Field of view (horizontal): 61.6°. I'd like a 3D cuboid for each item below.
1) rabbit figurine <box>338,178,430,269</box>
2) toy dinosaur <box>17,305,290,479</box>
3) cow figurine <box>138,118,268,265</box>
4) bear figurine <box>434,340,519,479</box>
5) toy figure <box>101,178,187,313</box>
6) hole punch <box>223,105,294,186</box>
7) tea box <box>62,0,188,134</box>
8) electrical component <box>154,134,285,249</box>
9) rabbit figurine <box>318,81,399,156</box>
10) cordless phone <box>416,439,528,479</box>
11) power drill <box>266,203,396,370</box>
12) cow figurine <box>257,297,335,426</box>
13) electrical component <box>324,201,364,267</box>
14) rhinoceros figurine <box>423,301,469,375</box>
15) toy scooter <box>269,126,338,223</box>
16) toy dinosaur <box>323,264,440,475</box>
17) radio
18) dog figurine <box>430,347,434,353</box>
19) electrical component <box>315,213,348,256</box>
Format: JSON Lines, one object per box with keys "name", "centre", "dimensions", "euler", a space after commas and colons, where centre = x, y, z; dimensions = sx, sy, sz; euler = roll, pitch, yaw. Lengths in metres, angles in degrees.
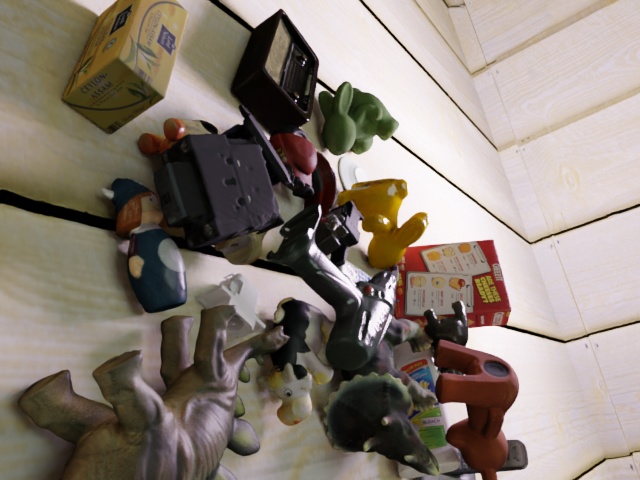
{"name": "rabbit figurine", "centre": [0.128, -0.030, 1.036], "dimensions": [0.122, 0.163, 0.173], "euler": [-39, 123, -69]}
{"name": "toy dinosaur", "centre": [-0.150, 0.188, 0.445], "dimensions": [0.471, 0.105, 0.198], "euler": [-28, 97, -56]}
{"name": "cow figurine", "centre": [-0.129, -0.058, 0.678], "dimensions": [0.127, 0.085, 0.195], "euler": [-25, 91, -55]}
{"name": "bear figurine", "centre": [0.226, 0.264, 0.808], "dimensions": [0.120, 0.132, 0.195], "euler": [-69, 167, -61]}
{"name": "toy figure", "centre": [-0.183, 0.000, 0.573], "dimensions": [0.064, 0.058, 0.154], "euler": [113, -42, -76]}
{"name": "hole punch", "centre": [-0.104, -0.112, 0.769], "dimensions": [0.142, 0.092, 0.116], "euler": [54, 8, -14]}
{"name": "tea box", "centre": [-0.220, -0.217, 0.623], "dimensions": [0.068, 0.098, 0.170], "euler": [41, 36, -40]}
{"name": "electrical component", "centre": [-0.113, -0.054, 0.588], "dimensions": [0.134, 0.058, 0.115], "euler": [-16, 84, -49]}
{"name": "rabbit figurine", "centre": [0.065, -0.242, 1.099], "dimensions": [0.170, 0.121, 0.159], "euler": [-43, 114, -45]}
{"name": "cordless phone", "centre": [0.251, 0.397, 0.871], "dimensions": [0.088, 0.184, 0.147], "euler": [52, 32, -34]}
{"name": "power drill", "centre": [0.026, 0.053, 0.748], "dimensions": [0.207, 0.086, 0.232], "euler": [56, 29, -19]}
{"name": "cow figurine", "centre": [-0.034, 0.150, 0.696], "dimensions": [0.098, 0.068, 0.167], "euler": [48, 30, -20]}
{"name": "electrical component", "centre": [0.026, -0.007, 0.906], "dimensions": [0.047, 0.075, 0.119], "euler": [53, 34, -25]}
{"name": "rhinoceros figurine", "centre": [0.234, 0.186, 0.945], "dimensions": [0.190, 0.073, 0.112], "euler": [69, 3, -53]}
{"name": "toy scooter", "centre": [-0.022, -0.095, 0.890], "dimensions": [0.183, 0.075, 0.135], "euler": [39, 40, -47]}
{"name": "toy dinosaur", "centre": [0.085, 0.173, 0.839], "dimensions": [0.192, 0.131, 0.405], "euler": [40, 33, -40]}
{"name": "radio", "centre": [-0.070, -0.294, 0.950], "dimensions": [0.131, 0.073, 0.230], "euler": [45, 36, -33]}
{"name": "dog figurine", "centre": [0.256, 0.175, 1.151], "dimensions": [0.172, 0.121, 0.190], "euler": [33, 57, -41]}
{"name": "electrical component", "centre": [-0.003, -0.002, 0.836], "dimensions": [0.045, 0.102, 0.078], "euler": [52, 7, -29]}
